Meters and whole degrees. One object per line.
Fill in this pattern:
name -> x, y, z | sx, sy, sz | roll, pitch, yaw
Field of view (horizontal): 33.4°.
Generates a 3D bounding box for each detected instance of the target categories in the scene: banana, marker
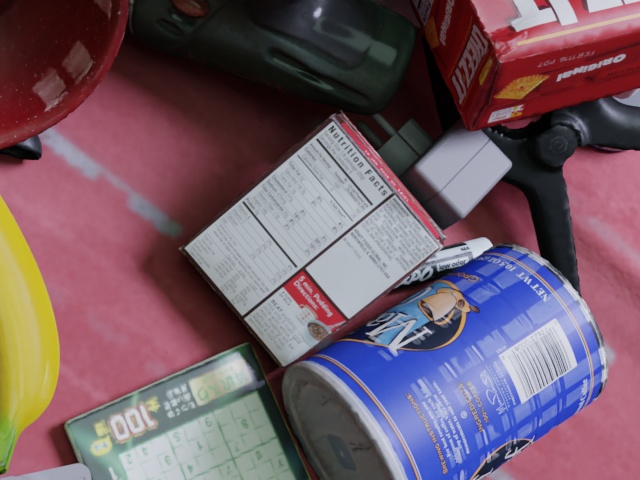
banana -> -0.166, 0.010, 0.506 | 0.037, 0.069, 0.198 | -13, 107, 16
marker -> 0.046, 0.019, 0.617 | 0.121, 0.020, 0.020 | -12, 81, -22

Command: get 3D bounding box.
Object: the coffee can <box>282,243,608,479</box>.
coffee can -> 0.065, 0.078, 0.565 | 0.140, 0.103, 0.103 | -29, 88, -24

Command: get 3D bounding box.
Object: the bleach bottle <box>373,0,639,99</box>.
bleach bottle -> 0.085, -0.171, 0.637 | 0.251, 0.068, 0.102 | 20, 74, 0

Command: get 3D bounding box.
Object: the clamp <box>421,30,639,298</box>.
clamp -> 0.146, -0.063, 0.607 | 0.165, 0.036, 0.210 | -39, 101, 19

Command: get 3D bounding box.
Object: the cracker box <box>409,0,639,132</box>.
cracker box -> 0.120, -0.180, 0.570 | 0.164, 0.072, 0.214 | -16, 67, -12

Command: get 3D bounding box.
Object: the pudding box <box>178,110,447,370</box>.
pudding box -> -0.004, 0.001, 0.564 | 0.113, 0.039, 0.090 | -39, 91, 12

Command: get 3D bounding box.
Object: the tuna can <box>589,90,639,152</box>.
tuna can -> 0.193, -0.101, 0.692 | 0.086, 0.034, 0.086 | 5, 76, -19

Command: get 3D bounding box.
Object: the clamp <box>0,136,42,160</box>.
clamp -> -0.226, -0.070, 0.532 | 0.120, 0.039, 0.171 | -38, 98, -30

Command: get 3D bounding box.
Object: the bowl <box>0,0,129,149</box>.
bowl -> -0.172, -0.117, 0.487 | 0.161, 0.162, 0.055 | -7, 42, -21
